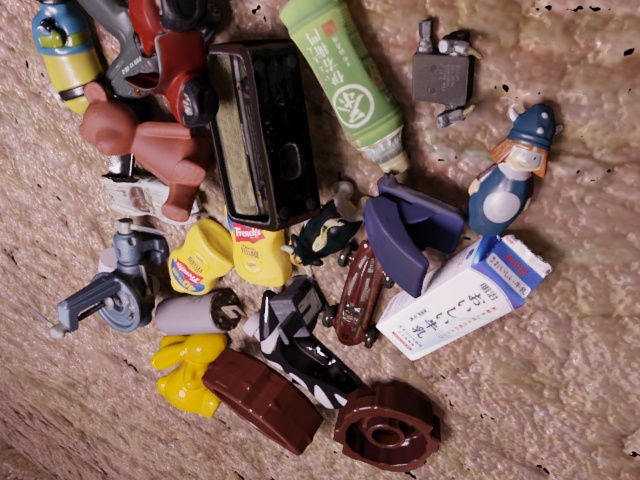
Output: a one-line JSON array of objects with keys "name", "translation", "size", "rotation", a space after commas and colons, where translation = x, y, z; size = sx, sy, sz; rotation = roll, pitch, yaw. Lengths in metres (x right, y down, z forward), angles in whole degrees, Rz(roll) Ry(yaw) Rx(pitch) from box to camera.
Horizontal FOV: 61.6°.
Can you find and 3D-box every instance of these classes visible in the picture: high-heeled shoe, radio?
[{"name": "high-heeled shoe", "translation": [-0.012, 0.189, 0.902], "size": [0.145, 0.086, 0.248], "rotation": [4, 129, 29]}, {"name": "radio", "translation": [-0.075, -0.128, 0.666], "size": [0.131, 0.073, 0.229], "rotation": [18, 124, 50]}]

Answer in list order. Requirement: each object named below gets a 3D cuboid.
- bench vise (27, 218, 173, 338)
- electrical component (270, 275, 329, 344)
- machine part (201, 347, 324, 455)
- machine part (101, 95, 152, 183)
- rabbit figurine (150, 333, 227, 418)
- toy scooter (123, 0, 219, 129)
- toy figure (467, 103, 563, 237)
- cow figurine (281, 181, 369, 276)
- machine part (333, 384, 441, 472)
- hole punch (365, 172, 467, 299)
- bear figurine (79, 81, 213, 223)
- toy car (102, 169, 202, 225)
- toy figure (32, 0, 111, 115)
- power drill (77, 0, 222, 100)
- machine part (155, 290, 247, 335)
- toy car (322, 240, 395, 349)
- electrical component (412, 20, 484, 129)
[{"name": "bench vise", "translation": [-0.365, 0.083, 0.937], "size": [0.129, 0.240, 0.223], "rotation": [26, 123, 18]}, {"name": "electrical component", "translation": [-0.040, 0.115, 0.836], "size": [0.048, 0.119, 0.074], "rotation": [-10, 118, 38]}, {"name": "machine part", "translation": [-0.106, 0.294, 0.992], "size": [0.201, 0.087, 0.201], "rotation": [8, 141, 48]}, {"name": "machine part", "translation": [-0.306, -0.156, 0.850], "size": [0.084, 0.039, 0.138], "rotation": [20, 106, 15]}, {"name": "rabbit figurine", "translation": [-0.251, 0.244, 1.083], "size": [0.162, 0.122, 0.173], "rotation": [24, 112, -6]}, {"name": "toy scooter", "translation": [-0.187, -0.223, 0.631], "size": [0.135, 0.075, 0.183], "rotation": [10, 116, 40]}, {"name": "toy figure", "translation": [0.208, -0.071, 0.578], "size": [0.154, 0.064, 0.058], "rotation": [106, 154, -42]}, {"name": "cow figurine", "translation": [-0.001, 0.000, 0.740], "size": [0.068, 0.098, 0.167], "rotation": [39, 135, -6]}, {"name": "machine part", "translation": [0.111, 0.313, 0.895], "size": [0.179, 0.056, 0.179], "rotation": [6, 128, 7]}, {"name": "hole punch", "translation": [0.101, -0.001, 0.650], "size": [0.116, 0.092, 0.142], "rotation": [28, 163, 18]}, {"name": "bear figurine", "translation": [-0.256, -0.130, 0.766], "size": [0.196, 0.132, 0.120], "rotation": [22, 130, -18]}, {"name": "toy car", "translation": [-0.283, -0.073, 0.905], "size": [0.202, 0.056, 0.073], "rotation": [11, 127, 28]}, {"name": "toy figure", "translation": [-0.371, -0.275, 0.800], "size": [0.089, 0.082, 0.179], "rotation": [19, 128, 24]}, {"name": "power drill", "translation": [-0.248, -0.305, 0.704], "size": [0.207, 0.086, 0.232], "rotation": [47, 136, -15]}, {"name": "machine part", "translation": [-0.232, 0.138, 1.012], "size": [0.243, 0.079, 0.079], "rotation": [-10, 115, 40]}, {"name": "toy car", "translation": [0.057, 0.087, 0.798], "size": [0.089, 0.053, 0.202], "rotation": [28, 134, 17]}, {"name": "electrical component", "translation": [0.132, -0.171, 0.561], "size": [0.078, 0.045, 0.102], "rotation": [18, 130, 21]}]
